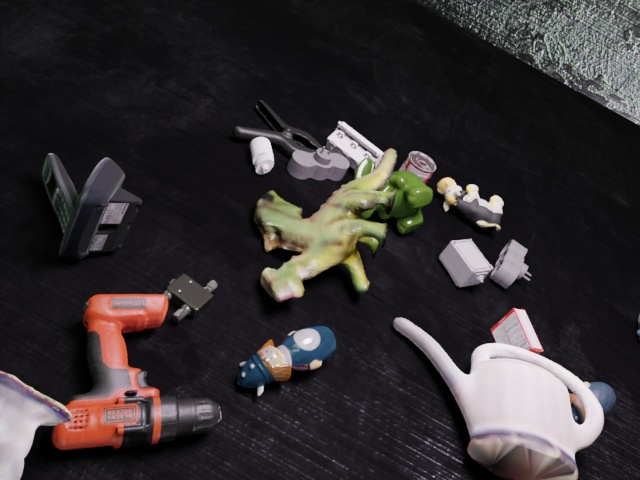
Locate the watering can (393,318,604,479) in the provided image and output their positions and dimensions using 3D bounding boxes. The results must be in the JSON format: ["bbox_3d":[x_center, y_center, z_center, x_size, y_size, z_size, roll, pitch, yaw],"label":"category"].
[{"bbox_3d":[0.268,0.247,0.801,0.348,0.101,0.229,17,40,6],"label":"watering can"}]

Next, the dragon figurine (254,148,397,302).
[{"bbox_3d":[0.003,-0.047,0.926,0.243,0.119,0.420,13,49,3],"label":"dragon figurine"}]

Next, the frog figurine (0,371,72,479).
[{"bbox_3d":[-0.332,0.210,0.479,0.137,0.120,0.163,5,44,23],"label":"frog figurine"}]
